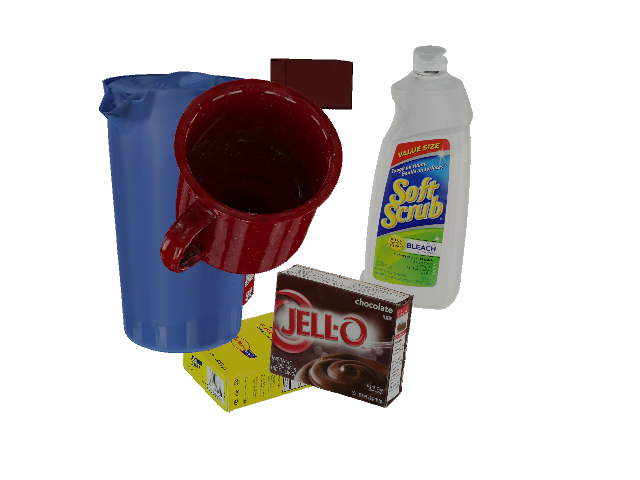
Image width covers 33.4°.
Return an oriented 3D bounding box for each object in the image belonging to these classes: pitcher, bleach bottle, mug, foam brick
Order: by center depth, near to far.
[{"bbox_3d":[-0.048,-0.024,0.611,0.093,0.117,0.082,37,-29,8],"label":"mug"},{"bbox_3d":[-0.117,-0.030,0.965,0.149,0.243,0.145,0,15,-6],"label":"pitcher"},{"bbox_3d":[0.090,-0.060,1.013,0.103,0.251,0.068,9,29,18],"label":"bleach bottle"},{"bbox_3d":[-0.010,-0.167,1.137,0.078,0.051,0.053,-2,12,-19],"label":"foam brick"}]

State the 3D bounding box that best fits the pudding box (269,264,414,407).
[{"bbox_3d":[0.016,0.076,0.875,0.114,0.090,0.039,13,19,24],"label":"pudding box"}]

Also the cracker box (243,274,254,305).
[{"bbox_3d":[-0.178,-0.019,1.593,0.164,0.214,0.072,9,20,9],"label":"cracker box"}]

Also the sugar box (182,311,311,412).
[{"bbox_3d":[-0.039,0.111,1.071,0.175,0.048,0.093,-16,33,-30],"label":"sugar box"}]
